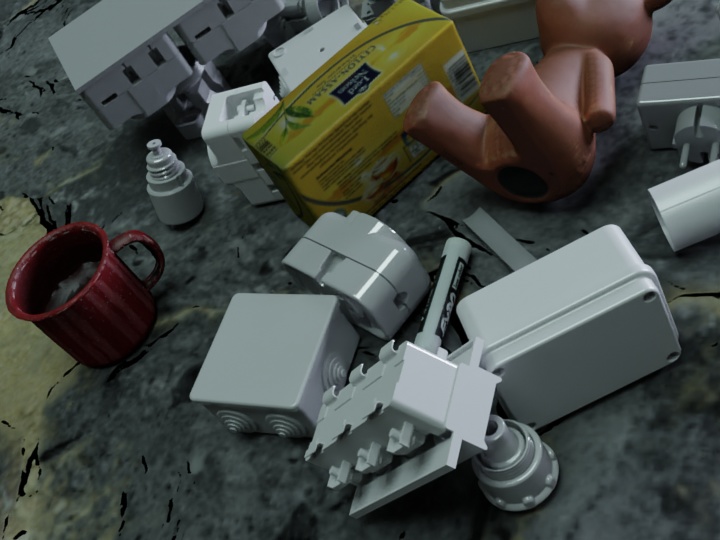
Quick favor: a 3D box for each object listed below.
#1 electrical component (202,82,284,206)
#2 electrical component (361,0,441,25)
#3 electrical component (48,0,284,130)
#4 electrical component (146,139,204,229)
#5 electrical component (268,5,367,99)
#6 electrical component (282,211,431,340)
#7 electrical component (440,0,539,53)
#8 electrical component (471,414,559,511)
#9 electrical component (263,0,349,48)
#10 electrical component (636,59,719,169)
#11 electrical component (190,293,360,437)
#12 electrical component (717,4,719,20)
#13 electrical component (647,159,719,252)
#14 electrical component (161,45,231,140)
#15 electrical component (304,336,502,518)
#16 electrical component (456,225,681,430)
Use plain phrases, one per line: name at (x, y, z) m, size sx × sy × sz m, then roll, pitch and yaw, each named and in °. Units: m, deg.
electrical component at (-0.085, -0.099, 0.865) m, size 0.056 × 0.089 × 0.050 m, roll -10°, pitch 50°, yaw 23°
electrical component at (0.034, -0.245, 0.943) m, size 0.078 × 0.057 × 0.058 m, roll -13°, pitch 48°, yaw 20°
electrical component at (-0.169, -0.214, 0.947) m, size 0.186 × 0.060 × 0.105 m, roll -35°, pitch 45°, yaw -1°
electrical component at (-0.159, -0.074, 0.900) m, size 0.040 × 0.078 × 0.040 m, roll -10°, pitch 39°, yaw 8°
electrical component at (-0.023, -0.172, 0.920) m, size 0.100 × 0.048 × 0.099 m, roll -32°, pitch 44°, yaw 2°
electrical component at (0.000, 0.000, 0.759) m, size 0.095 × 0.053 × 0.059 m, roll 26°, pitch 69°, yaw 41°
electrical component at (0.127, -0.233, 0.879) m, size 0.113 × 0.057 × 0.078 m, roll -8°, pitch 50°, yaw 25°
electrical component at (0.084, 0.105, 0.616) m, size 0.048 × 0.062 × 0.048 m, roll -16°, pitch 47°, yaw 18°
electrical component at (-0.048, -0.241, 0.987) m, size 0.057 × 0.058 × 0.078 m, roll 1°, pitch 54°, yaw 34°
electrical component at (0.229, -0.097, 0.713) m, size 0.083 × 0.047 × 0.075 m, roll 0°, pitch 54°, yaw 30°
electrical component at (-0.056, 0.066, 0.739) m, size 0.100 × 0.048 × 0.099 m, roll 0°, pitch 54°, yaw 30°
electrical component at (0.278, -0.174, 0.759) m, size 0.035 × 0.035 × 0.061 m, roll -24°, pitch 48°, yaw 11°
electrical component at (0.228, -0.047, 0.675) m, size 0.081 × 0.043 × 0.043 m, roll -23°, pitch 46°, yaw 11°
electrical component at (-0.158, -0.168, 0.989) m, size 0.058 × 0.057 × 0.078 m, roll -9°, pitch 50°, yaw 23°
electrical component at (0.020, 0.088, 0.622) m, size 0.121 × 0.063 × 0.078 m, roll -43°, pitch 24°, yaw 54°
electrical component at (0.125, 0.036, 0.640) m, size 0.113 × 0.078 × 0.057 m, roll -28°, pitch 42°, yaw 7°
